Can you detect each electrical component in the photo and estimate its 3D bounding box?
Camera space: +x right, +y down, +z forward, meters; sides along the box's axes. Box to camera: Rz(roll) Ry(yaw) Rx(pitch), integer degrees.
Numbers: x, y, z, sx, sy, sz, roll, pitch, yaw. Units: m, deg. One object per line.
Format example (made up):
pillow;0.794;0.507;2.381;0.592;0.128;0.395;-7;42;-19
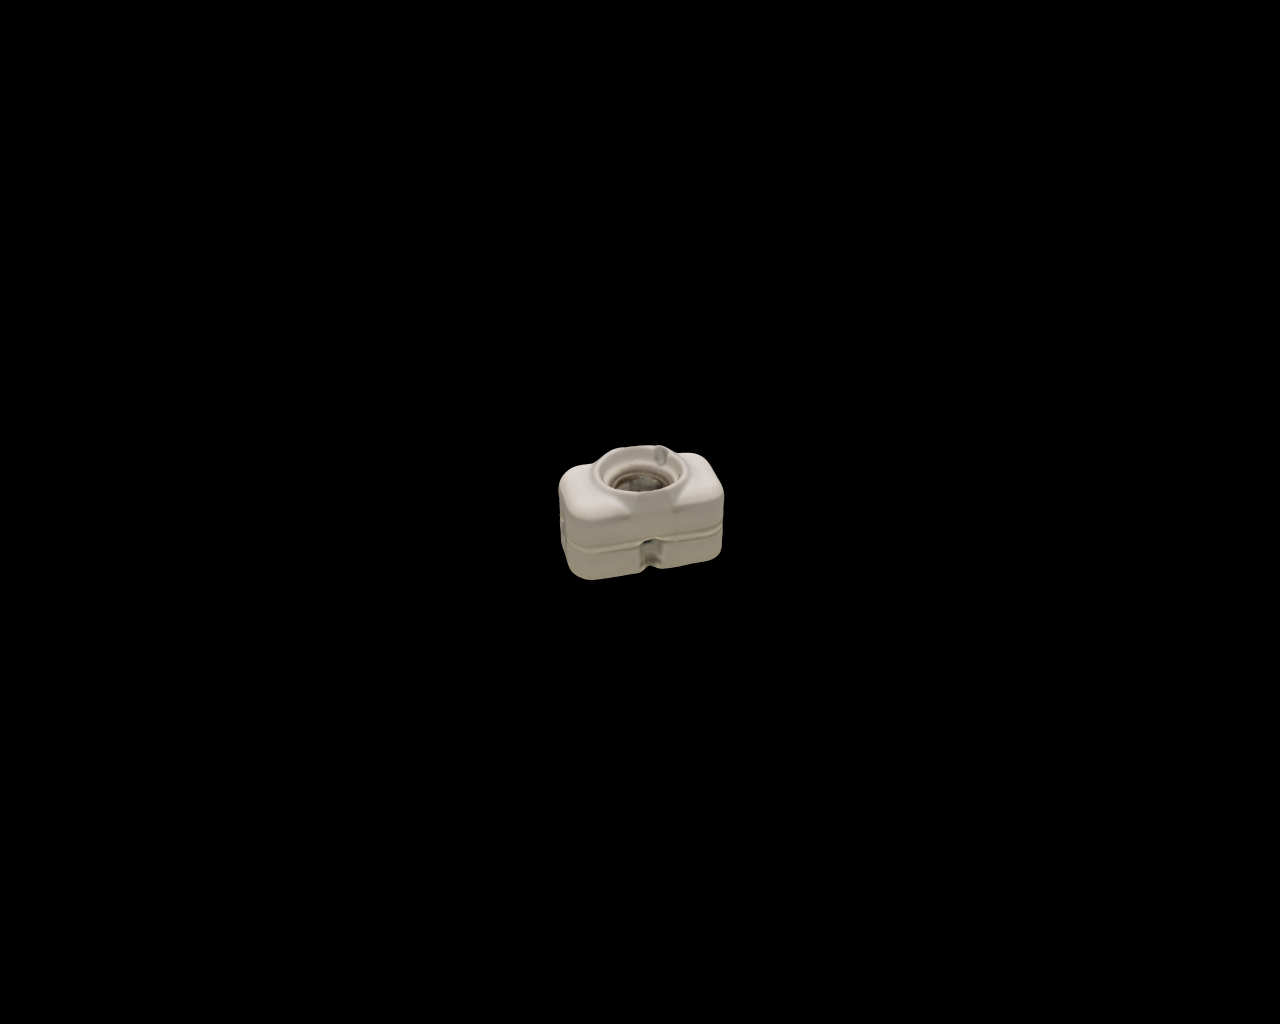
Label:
electrical component;0.001;-0.003;0.650;0.095;0.059;0.054;-8;36;-11
